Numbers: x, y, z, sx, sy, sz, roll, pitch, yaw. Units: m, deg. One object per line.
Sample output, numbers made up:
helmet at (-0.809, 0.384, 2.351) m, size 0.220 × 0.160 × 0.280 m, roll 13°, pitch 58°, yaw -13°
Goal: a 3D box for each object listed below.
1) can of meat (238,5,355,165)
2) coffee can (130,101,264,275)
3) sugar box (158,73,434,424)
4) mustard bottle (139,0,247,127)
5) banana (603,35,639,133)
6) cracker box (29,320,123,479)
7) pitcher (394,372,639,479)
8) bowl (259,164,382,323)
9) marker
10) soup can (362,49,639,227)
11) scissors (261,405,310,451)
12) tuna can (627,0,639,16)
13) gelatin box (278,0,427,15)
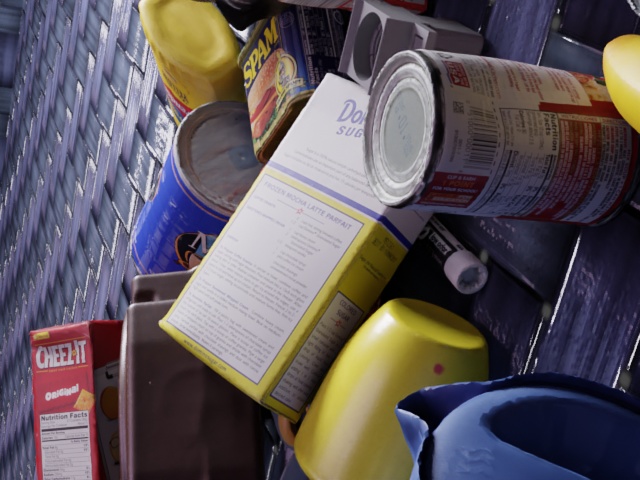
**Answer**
can of meat at (-0.015, -0.110, 0.747) m, size 0.102 × 0.057 × 0.084 m, roll 132°, pitch 134°, yaw -56°
coffee can at (-0.080, -0.025, 0.823) m, size 0.140 × 0.102 × 0.103 m, roll 126°, pitch 141°, yaw -51°
sugar box at (-0.004, 0.001, 0.586) m, size 0.093 × 0.048 × 0.176 m, roll 30°, pitch 80°, yaw 38°
mustard bottle at (-0.097, -0.126, 0.886) m, size 0.096 × 0.058 × 0.191 m, roll 47°, pitch 167°, yaw 15°
banana at (0.159, -0.052, 0.362) m, size 0.069 × 0.037 × 0.198 m, roll -61°, pitch 23°, yaw -13°
cracker box at (-0.143, 0.173, 0.830) m, size 0.072 × 0.164 × 0.214 m, roll -11°, pitch 80°, yaw 28°
pitcher at (0.073, 0.185, 0.419) m, size 0.149 × 0.145 × 0.243 m, roll -95°, pitch 18°, yaw -50°
bowl at (-0.008, -0.002, 0.683) m, size 0.162 × 0.055 × 0.162 m, roll 180°, pitch 90°, yaw -74°
marker at (0.059, -0.007, 0.600) m, size 0.121 × 0.020 × 0.020 m, roll -125°, pitch 45°, yaw -56°
soup can at (0.078, -0.042, 0.459) m, size 0.069 × 0.102 × 0.068 m, roll -176°, pitch 90°, yaw -67°
scissors at (-0.038, 0.132, 0.805) m, size 0.202 × 0.016 × 0.096 m, roll 127°, pitch 141°, yaw -52°
tuna can at (0.146, -0.098, 0.353) m, size 0.086 × 0.033 × 0.086 m, roll -44°, pitch 25°, yaw 26°
gelatin box at (0.021, -0.173, 0.630) m, size 0.030 × 0.089 × 0.073 m, roll 166°, pitch 107°, yaw -68°
